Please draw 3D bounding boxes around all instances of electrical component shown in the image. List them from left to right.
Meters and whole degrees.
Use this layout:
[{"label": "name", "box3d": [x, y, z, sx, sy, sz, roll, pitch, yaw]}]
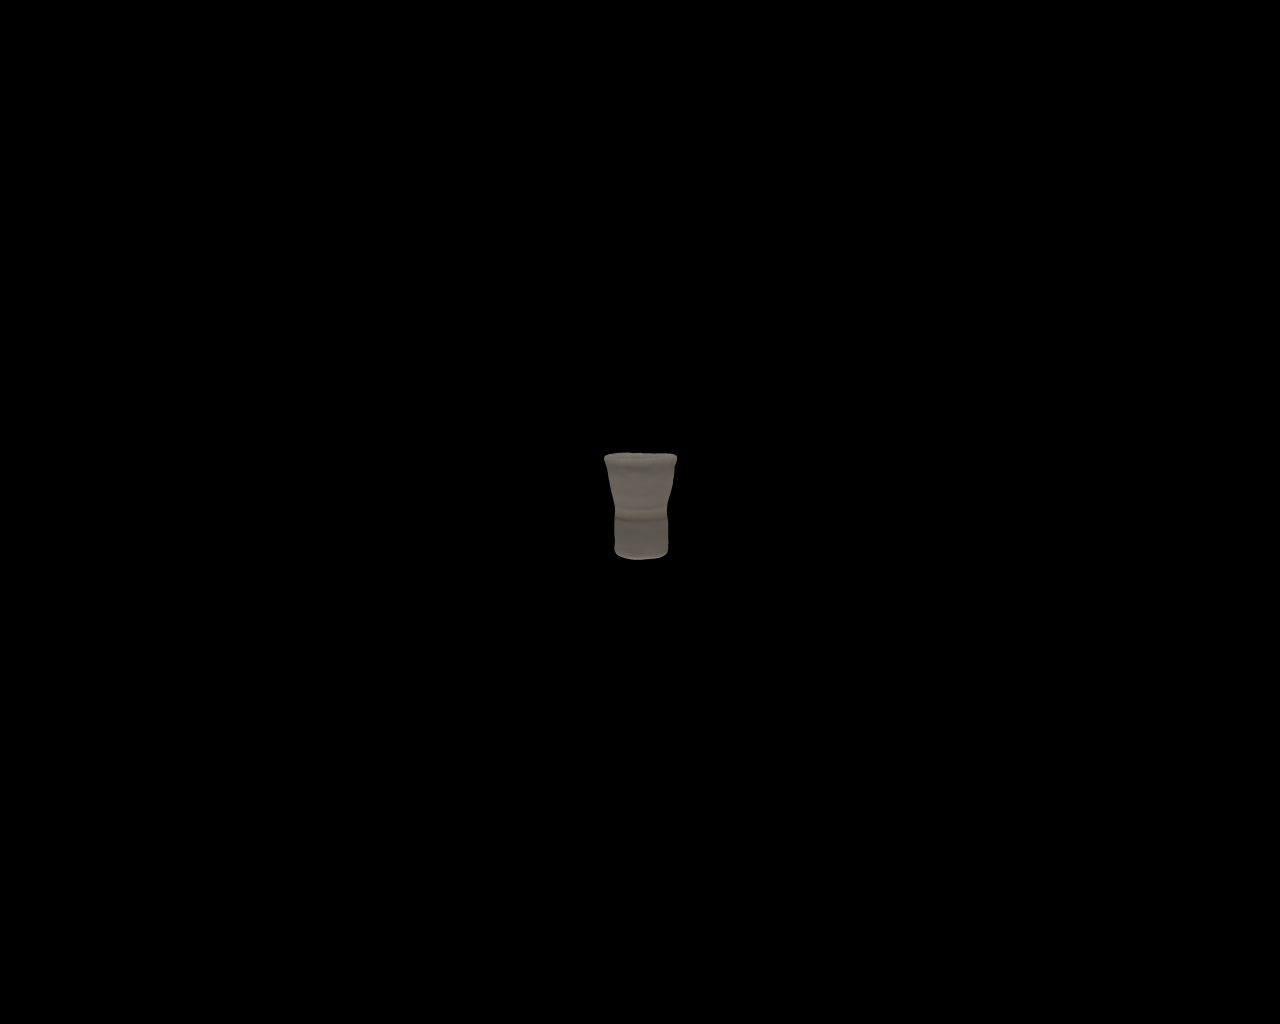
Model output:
[{"label": "electrical component", "box3d": [0.001, -0.003, 0.650, 0.044, 0.065, 0.044, 0, 9, 0]}]
